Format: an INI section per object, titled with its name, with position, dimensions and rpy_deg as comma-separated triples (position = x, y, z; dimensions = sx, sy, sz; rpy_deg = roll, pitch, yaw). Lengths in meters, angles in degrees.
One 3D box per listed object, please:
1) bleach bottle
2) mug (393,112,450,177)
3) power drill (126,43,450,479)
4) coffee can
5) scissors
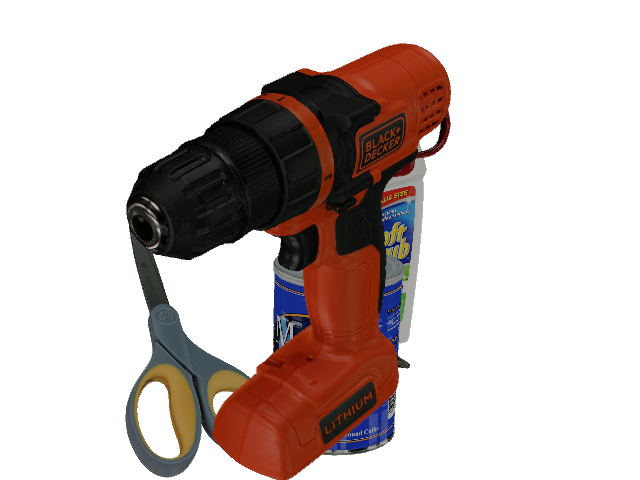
[bleach bottle]
position = 0.057, -0.015, 1.138
dimensions = 0.102, 0.251, 0.068
rpy_deg = 0, 18, -13
[mug]
position = 0.059, -0.103, 0.967
dimensions = 0.117, 0.081, 0.093
rpy_deg = 2, 15, -6
[power drill]
position = -0.011, 0.016, 0.486
dimensions = 0.057, 0.188, 0.184
rpy_deg = 28, 40, 31
[coffee can]
position = 0.012, 0.085, 0.851
dimensions = 0.103, 0.140, 0.103
rpy_deg = 2, 15, -1
[scissors]
position = -0.079, 0.060, 0.669
dimensions = 0.096, 0.202, 0.016
rpy_deg = 10, -46, -15
